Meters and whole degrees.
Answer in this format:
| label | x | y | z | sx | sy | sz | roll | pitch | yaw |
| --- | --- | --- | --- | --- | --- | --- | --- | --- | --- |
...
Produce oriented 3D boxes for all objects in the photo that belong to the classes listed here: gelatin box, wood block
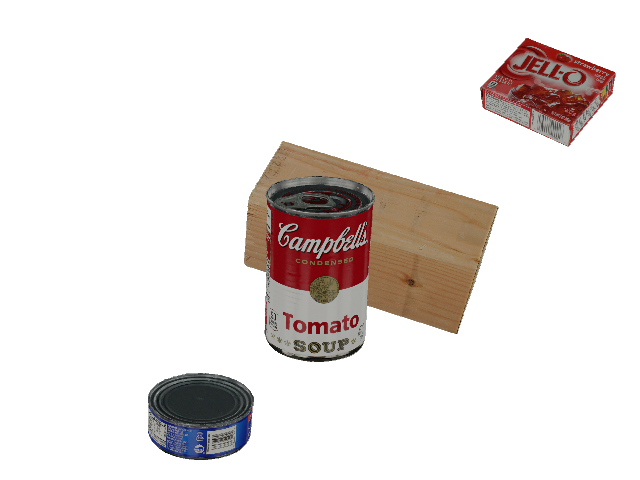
| label | x | y | z | sx | sy | sz | roll | pitch | yaw |
| --- | --- | --- | --- | --- | --- | --- | --- | --- | --- |
| gelatin box | 0.193 | -0.129 | 0.910 | 0.089 | 0.073 | 0.030 | 30 | -28 | 28 |
| wood block | 0.043 | -0.003 | 0.967 | 0.206 | 0.091 | 0.090 | 18 | 46 | 10 |

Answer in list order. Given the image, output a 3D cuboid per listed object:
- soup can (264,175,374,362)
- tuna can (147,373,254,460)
| label | x | y | z | sx | sy | sz | roll | pitch | yaw |
| --- | --- | --- | --- | --- | --- | --- | --- | --- | --- |
| soup can | -0.002 | 0.018 | 0.682 | 0.068 | 0.102 | 0.068 | 2 | 22 | -1 |
| tuna can | -0.098 | 0.143 | 0.869 | 0.086 | 0.034 | 0.086 | 4 | 21 | -2 |
